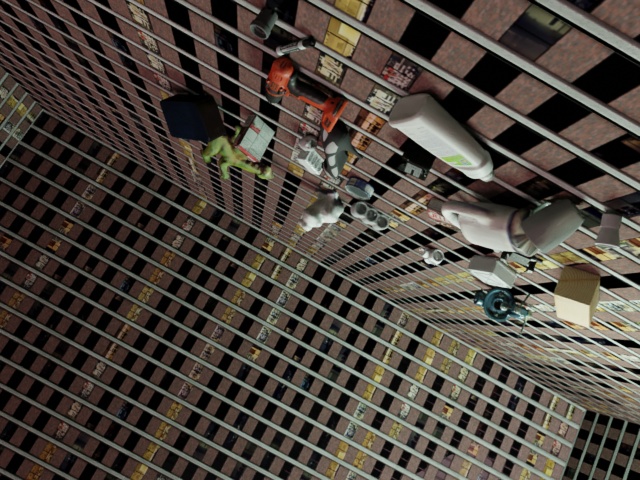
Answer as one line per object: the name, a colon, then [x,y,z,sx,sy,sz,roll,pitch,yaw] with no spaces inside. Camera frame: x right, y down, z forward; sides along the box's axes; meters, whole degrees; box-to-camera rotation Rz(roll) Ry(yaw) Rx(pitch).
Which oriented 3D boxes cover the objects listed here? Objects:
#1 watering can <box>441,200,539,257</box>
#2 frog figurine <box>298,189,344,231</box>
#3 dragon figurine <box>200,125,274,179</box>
watering can: [0.443,-0.020,1.261,0.344,0.104,0.225,26,173,-42]
frog figurine: [0.006,-0.092,1.830,0.138,0.161,0.121,20,166,33]
dragon figurine: [-0.309,-0.338,1.742,0.241,0.125,0.404,-10,133,43]
